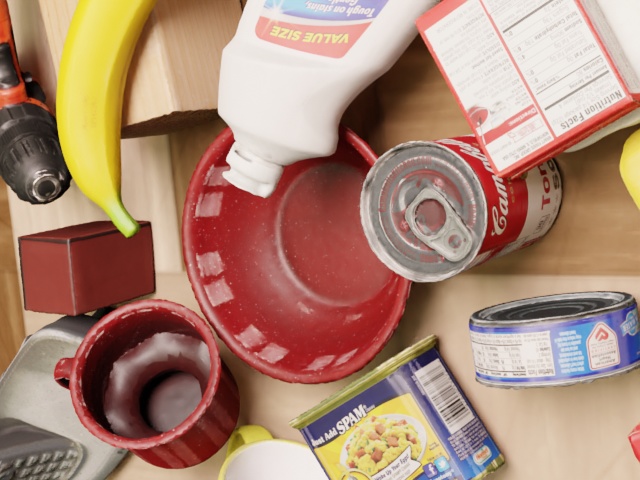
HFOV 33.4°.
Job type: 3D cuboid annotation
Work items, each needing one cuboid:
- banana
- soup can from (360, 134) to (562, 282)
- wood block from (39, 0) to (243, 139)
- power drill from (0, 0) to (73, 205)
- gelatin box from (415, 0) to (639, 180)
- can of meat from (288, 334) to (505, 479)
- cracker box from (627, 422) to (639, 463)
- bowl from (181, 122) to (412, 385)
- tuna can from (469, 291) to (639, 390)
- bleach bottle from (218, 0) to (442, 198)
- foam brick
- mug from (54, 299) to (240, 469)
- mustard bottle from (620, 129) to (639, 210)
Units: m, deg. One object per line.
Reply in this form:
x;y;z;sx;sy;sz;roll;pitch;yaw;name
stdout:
-0.108;-0.103;0.587;0.069;0.037;0.198;18;110;8;banana
0.075;-0.020;0.547;0.069;0.102;0.068;7;102;33;soup can
-0.116;-0.171;0.654;0.090;0.090;0.206;-11;93;35;wood block
-0.209;-0.131;0.679;0.185;0.057;0.188;46;146;49;power drill
0.096;-0.083;0.490;0.073;0.030;0.089;-32;81;33;gelatin box
0.045;0.116;0.621;0.102;0.057;0.084;-37;80;33;can of meat
0.248;0.048;0.407;0.214;0.163;0.072;-26;86;35;cracker box
-0.004;0.001;0.632;0.162;0.055;0.162;7;102;33;bowl
0.119;0.049;0.541;0.086;0.085;0.034;-7;93;34;tuna can
0.024;-0.134;0.544;0.102;0.068;0.251;29;102;8;bleach bottle
-0.158;0.017;0.726;0.053;0.078;0.051;2;101;35;foam brick
-0.109;0.094;0.667;0.117;0.081;0.093;3;65;13;mug
0.235;-0.048;0.458;0.192;0.058;0.096;-32;101;32;mustard bottle
